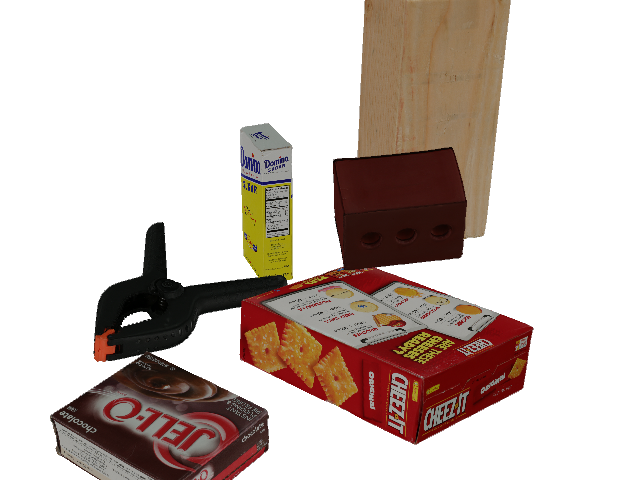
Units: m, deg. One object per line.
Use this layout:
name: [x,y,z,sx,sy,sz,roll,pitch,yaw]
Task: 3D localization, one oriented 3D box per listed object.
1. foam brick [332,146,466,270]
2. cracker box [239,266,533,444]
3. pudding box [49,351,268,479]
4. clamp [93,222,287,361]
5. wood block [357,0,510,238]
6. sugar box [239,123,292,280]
foam brick: [0.049,-0.020,0.669,0.078,0.053,0.051,-7,45,-4]
cracker box: [0.057,0.095,0.971,0.214,0.072,0.163,21,26,40]
pudding box: [-0.104,0.125,0.692,0.114,0.039,0.089,18,33,32]
clamp: [-0.154,0.050,1.028,0.165,0.036,0.209,26,35,26]
wood block: [0.088,-0.109,0.871,0.090,0.206,0.091,-7,29,-15]
sugar box: [-0.067,-0.045,1.303,0.048,0.176,0.093,-11,26,-18]
